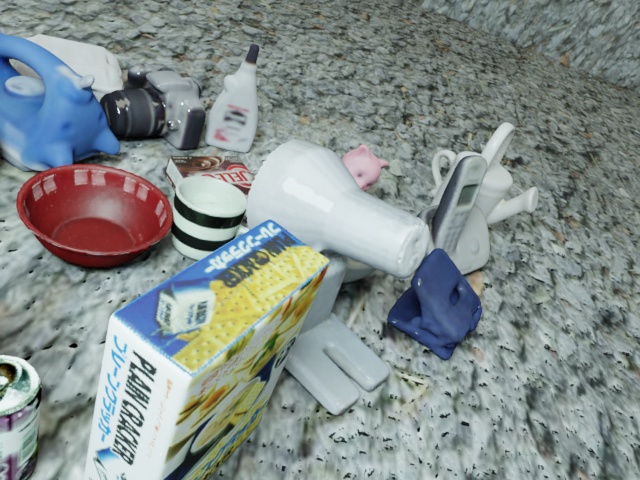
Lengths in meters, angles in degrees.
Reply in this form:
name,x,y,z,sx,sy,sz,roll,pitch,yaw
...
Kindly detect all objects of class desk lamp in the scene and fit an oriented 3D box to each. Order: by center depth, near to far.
name,x,y,z,sx,sy,sz,roll,pitch,yaw
desk lamp,0.012,0.029,0.592,0.202,0.213,0.118,40,38,23

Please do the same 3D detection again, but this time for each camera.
name,x,y,z,sx,sy,sz,roll,pitch,yaw
camera,-0.257,-0.207,0.849,0.137,0.101,0.143,-18,52,-43

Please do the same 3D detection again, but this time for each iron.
name,x,y,z,sx,sy,sz,roll,pitch,yaw
iron,-0.378,-0.195,0.729,0.258,0.141,0.119,32,36,13

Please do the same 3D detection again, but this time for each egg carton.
name,x,y,z,sx,sy,sz,roll,pitch,yaw
egg carton,-0.379,-0.256,0.871,0.151,0.069,0.107,4,39,-26

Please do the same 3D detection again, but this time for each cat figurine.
name,x,y,z,sx,sy,sz,roll,pitch,yaw
cat figurine,0.035,-0.103,0.864,0.128,0.117,0.067,18,35,-8

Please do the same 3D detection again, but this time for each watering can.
name,x,y,z,sx,sy,sz,roll,pitch,yaw
watering can,0.265,-0.097,0.922,0.173,0.194,0.101,24,35,1

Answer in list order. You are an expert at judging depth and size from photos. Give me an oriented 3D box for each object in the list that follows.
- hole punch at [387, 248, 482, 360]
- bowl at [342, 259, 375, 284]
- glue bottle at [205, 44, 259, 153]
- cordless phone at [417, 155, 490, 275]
name,x,y,z,sx,sy,sz,roll,pitch,yaw
hole punch,0.155,0.076,0.719,0.101,0.091,0.109,32,36,13
bowl,0.007,0.003,0.746,0.168,0.074,0.167,16,35,-11
glue bottle,-0.123,-0.218,0.878,0.078,0.173,0.037,8,37,-20
cordless phone,0.210,-0.038,0.819,0.148,0.185,0.094,-13,49,-41
